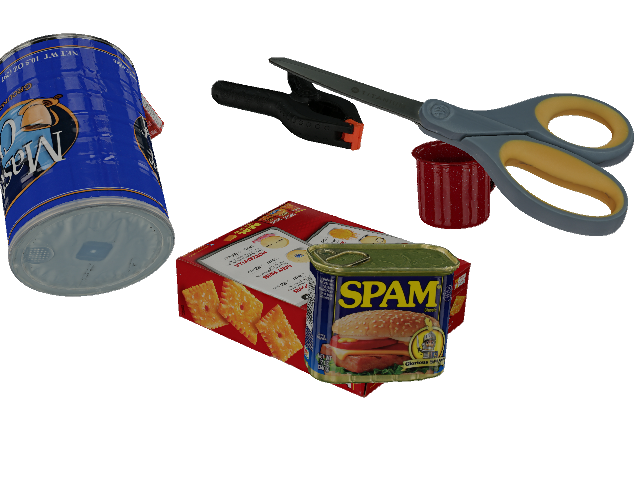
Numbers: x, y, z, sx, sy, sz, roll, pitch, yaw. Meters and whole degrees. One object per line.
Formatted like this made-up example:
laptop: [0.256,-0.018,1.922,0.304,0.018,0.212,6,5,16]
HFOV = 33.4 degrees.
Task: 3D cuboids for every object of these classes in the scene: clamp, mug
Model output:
clamp: [-0.029,-0.137,1.095,0.120,0.039,0.172,-21,38,-28]
mug: [0.161,-0.067,1.220,0.117,0.081,0.093,-21,27,-36]

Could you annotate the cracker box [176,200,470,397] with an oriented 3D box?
cracker box: [0.002,0.046,0.967,0.214,0.072,0.163,20,33,33]

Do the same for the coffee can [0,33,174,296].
coffee can: [-0.159,-0.049,0.699,0.102,0.140,0.103,-13,-31,-8]

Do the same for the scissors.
scissors: [0.079,-0.071,0.567,0.202,0.016,0.096,34,57,19]

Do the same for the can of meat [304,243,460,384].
can of meat: [0.040,0.050,0.734,0.102,0.084,0.057,0,16,-13]

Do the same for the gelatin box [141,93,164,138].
gelatin box: [-0.188,-0.100,0.893,0.089,0.073,0.030,-31,20,11]
